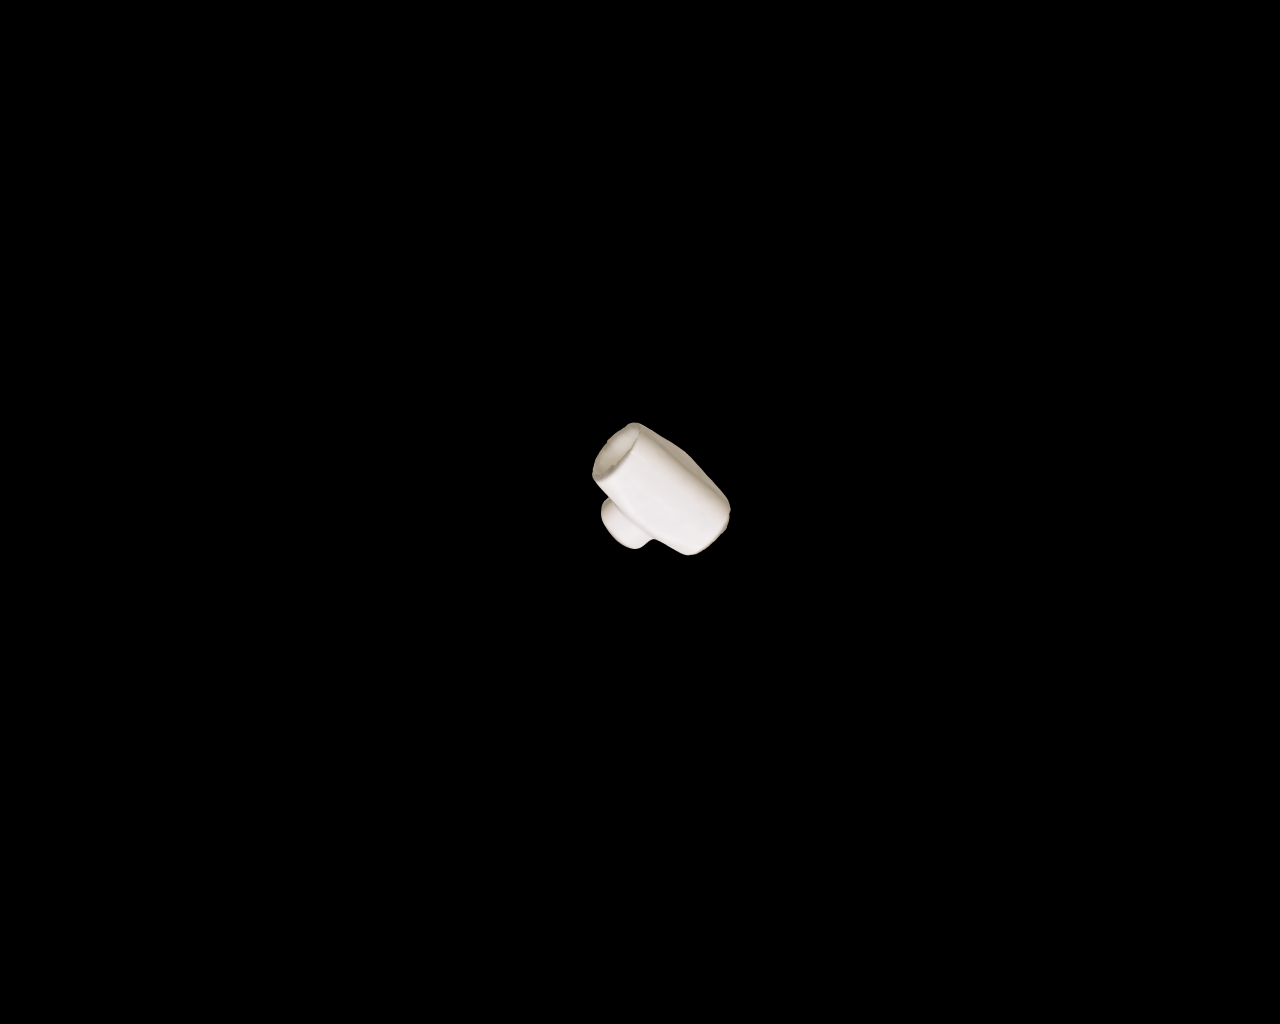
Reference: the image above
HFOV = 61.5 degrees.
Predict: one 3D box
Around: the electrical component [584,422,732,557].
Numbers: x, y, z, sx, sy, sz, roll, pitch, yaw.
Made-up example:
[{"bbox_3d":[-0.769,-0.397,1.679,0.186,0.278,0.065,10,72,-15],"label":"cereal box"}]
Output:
[{"bbox_3d":[0.001,-0.003,0.650,0.077,0.079,0.044,39,24,-22],"label":"electrical component"}]
